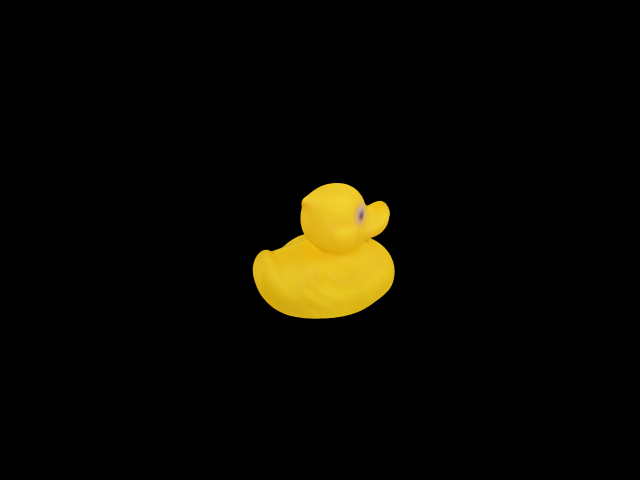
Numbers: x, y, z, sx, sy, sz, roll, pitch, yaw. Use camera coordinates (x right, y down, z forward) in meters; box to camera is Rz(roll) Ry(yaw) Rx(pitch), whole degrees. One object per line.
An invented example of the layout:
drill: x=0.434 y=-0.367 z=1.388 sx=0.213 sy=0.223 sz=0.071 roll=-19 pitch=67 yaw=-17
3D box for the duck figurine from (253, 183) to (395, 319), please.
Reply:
duck figurine: x=0.004 y=0.001 z=0.400 sx=0.105 sy=0.086 sz=0.077 roll=-11 pitch=39 yaw=-13
